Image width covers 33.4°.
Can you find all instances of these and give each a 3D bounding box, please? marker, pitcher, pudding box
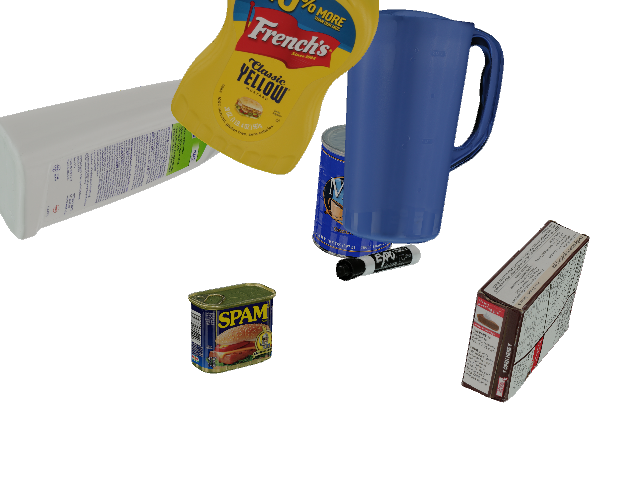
[{"bbox_3d":[0.052,0.019,0.956,0.020,0.020,0.120,0,6,36],"label":"marker"},{"bbox_3d":[0.097,-0.124,1.150,0.149,0.243,0.144,12,14,30],"label":"pitcher"},{"bbox_3d":[0.149,0.050,0.772,0.039,0.090,0.113,23,40,26],"label":"pudding box"}]

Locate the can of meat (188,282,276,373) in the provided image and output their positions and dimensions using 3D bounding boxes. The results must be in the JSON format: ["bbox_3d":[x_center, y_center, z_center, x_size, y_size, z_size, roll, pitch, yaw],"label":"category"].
[{"bbox_3d":[-0.103,0.102,1.250,0.101,0.084,0.058,-9,18,-36],"label":"can of meat"}]

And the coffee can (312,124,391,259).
[{"bbox_3d":[0.046,-0.061,1.329,0.103,0.140,0.103,4,27,-2],"label":"coffee can"}]

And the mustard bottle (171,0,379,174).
[{"bbox_3d":[-0.017,-0.137,0.686,0.096,0.192,0.058,30,33,-6],"label":"mustard bottle"}]

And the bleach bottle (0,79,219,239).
[{"bbox_3d":[-0.144,-0.083,0.892,0.250,0.068,0.103,-19,-32,-30],"label":"bleach bottle"}]
